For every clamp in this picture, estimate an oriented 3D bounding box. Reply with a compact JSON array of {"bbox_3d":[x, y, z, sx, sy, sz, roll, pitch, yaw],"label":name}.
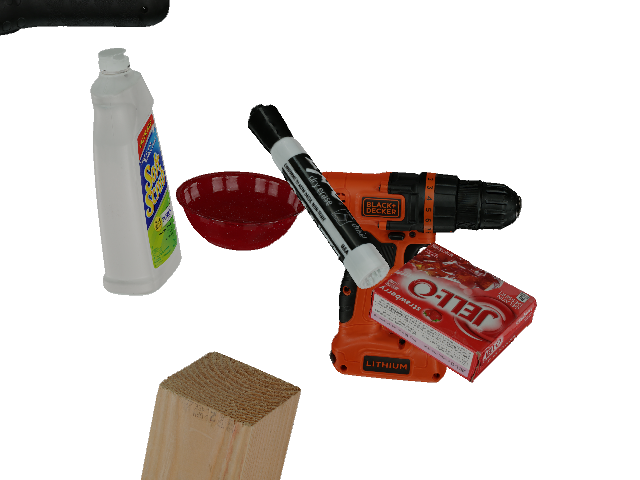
[{"bbox_3d":[-0.178,-0.139,0.602,0.171,0.039,0.120,-7,23,-15],"label":"clamp"}]

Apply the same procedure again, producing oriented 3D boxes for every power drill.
[{"bbox_3d":[0.080,0.030,0.950,0.184,0.188,0.057,4,17,9],"label":"power drill"}]

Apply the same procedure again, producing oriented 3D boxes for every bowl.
[{"bbox_3d":[-0.099,-0.031,1.319,0.162,0.055,0.162,5,25,-2],"label":"bowl"}]

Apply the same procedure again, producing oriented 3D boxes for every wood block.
[{"bbox_3d":[-0.094,0.212,0.897,0.090,0.206,0.090,21,21,20],"label":"wood block"}]

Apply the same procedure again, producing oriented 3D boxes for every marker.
[{"bbox_3d":[-0.004,-0.026,0.557,0.020,0.121,0.020,-27,-27,-15],"label":"marker"}]

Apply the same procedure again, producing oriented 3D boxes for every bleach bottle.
[{"bbox_3d":[-0.203,-0.074,1.126,0.068,0.251,0.102,3,26,17],"label":"bleach bottle"}]

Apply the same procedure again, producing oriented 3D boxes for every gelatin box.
[{"bbox_3d":[0.089,0.046,0.725,0.089,0.030,0.073,31,46,27],"label":"gelatin box"}]
